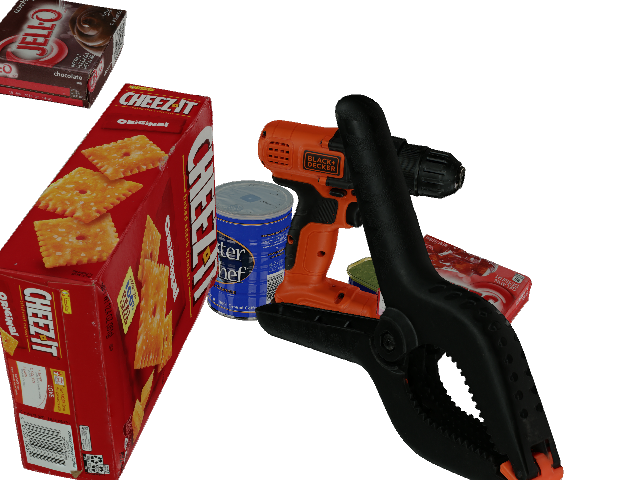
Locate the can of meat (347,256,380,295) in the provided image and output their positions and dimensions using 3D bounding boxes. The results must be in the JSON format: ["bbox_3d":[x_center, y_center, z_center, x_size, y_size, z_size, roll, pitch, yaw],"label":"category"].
[{"bbox_3d":[0.075,0.078,1.188,0.102,0.084,0.057,26,34,34],"label":"can of meat"}]

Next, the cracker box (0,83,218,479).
[{"bbox_3d":[-0.127,0.022,0.688,0.072,0.164,0.213,10,37,9],"label":"cracker box"}]

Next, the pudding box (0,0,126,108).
[{"bbox_3d":[-0.212,-0.153,0.853,0.090,0.039,0.113,10,35,0],"label":"pudding box"}]

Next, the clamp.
[{"bbox_3d":[0.046,0.037,0.538,0.036,0.165,0.210,-13,42,-37],"label":"clamp"}]

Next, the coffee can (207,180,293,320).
[{"bbox_3d":[-0.086,0.011,1.290,0.103,0.140,0.103,2,26,-1],"label":"coffee can"}]

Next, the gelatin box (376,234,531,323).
[{"bbox_3d":[0.096,0.040,0.768,0.089,0.030,0.073,24,47,24],"label":"gelatin box"}]

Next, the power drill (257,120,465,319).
[{"bbox_3d":[0.030,-0.008,0.949,0.185,0.188,0.057,13,24,19],"label":"power drill"}]
